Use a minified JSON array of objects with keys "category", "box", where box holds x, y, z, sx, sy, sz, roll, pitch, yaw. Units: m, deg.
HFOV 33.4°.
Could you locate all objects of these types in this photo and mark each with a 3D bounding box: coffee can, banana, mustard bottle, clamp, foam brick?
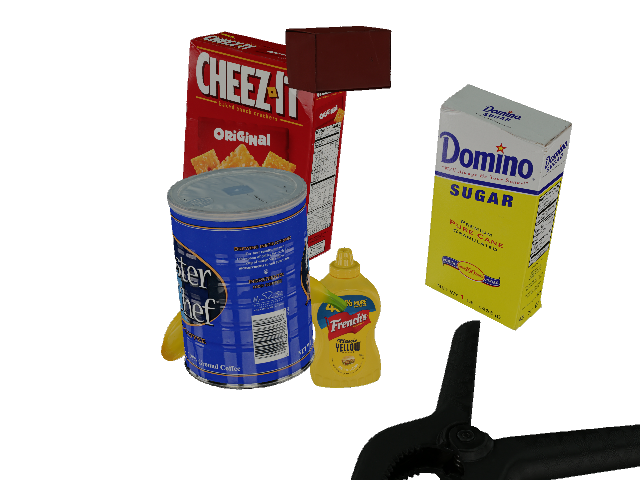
[{"category":"coffee can","box":[-0.058,0.026,0.806,0.103,0.140,0.103,-3,22,1]},{"category":"banana","box":[-0.078,0.067,1.019,0.198,0.069,0.037,-16,21,19]},{"category":"mustard bottle","box":[0.033,0.102,1.436,0.096,0.192,0.058,-3,20,-6]},{"category":"clamp","box":[0.085,0.125,0.655,0.209,0.036,0.165,-24,37,-27]},{"category":"foam brick","box":[0.016,-0.156,0.918,0.078,0.051,0.053,-8,18,-28]}]

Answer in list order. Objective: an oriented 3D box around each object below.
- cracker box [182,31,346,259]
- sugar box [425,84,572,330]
[{"category":"cracker box","box":[-0.064,-0.099,1.138,0.164,0.214,0.072,18,26,28]},{"category":"sugar box","box":[0.133,-0.023,0.828,0.093,0.176,0.048,26,47,31]}]
